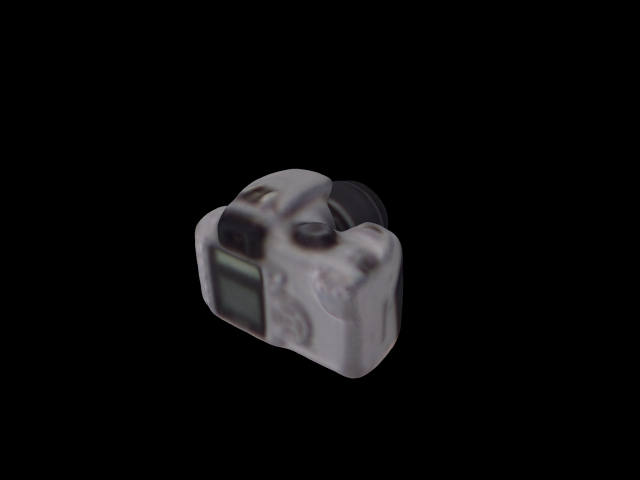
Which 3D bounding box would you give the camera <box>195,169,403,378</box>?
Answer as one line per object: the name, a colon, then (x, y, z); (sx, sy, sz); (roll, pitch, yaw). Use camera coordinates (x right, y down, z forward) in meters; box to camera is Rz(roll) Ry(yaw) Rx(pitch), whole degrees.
camera: (0.004, 0.001, 0.400); (0.142, 0.101, 0.137); (20, 34, 31)
